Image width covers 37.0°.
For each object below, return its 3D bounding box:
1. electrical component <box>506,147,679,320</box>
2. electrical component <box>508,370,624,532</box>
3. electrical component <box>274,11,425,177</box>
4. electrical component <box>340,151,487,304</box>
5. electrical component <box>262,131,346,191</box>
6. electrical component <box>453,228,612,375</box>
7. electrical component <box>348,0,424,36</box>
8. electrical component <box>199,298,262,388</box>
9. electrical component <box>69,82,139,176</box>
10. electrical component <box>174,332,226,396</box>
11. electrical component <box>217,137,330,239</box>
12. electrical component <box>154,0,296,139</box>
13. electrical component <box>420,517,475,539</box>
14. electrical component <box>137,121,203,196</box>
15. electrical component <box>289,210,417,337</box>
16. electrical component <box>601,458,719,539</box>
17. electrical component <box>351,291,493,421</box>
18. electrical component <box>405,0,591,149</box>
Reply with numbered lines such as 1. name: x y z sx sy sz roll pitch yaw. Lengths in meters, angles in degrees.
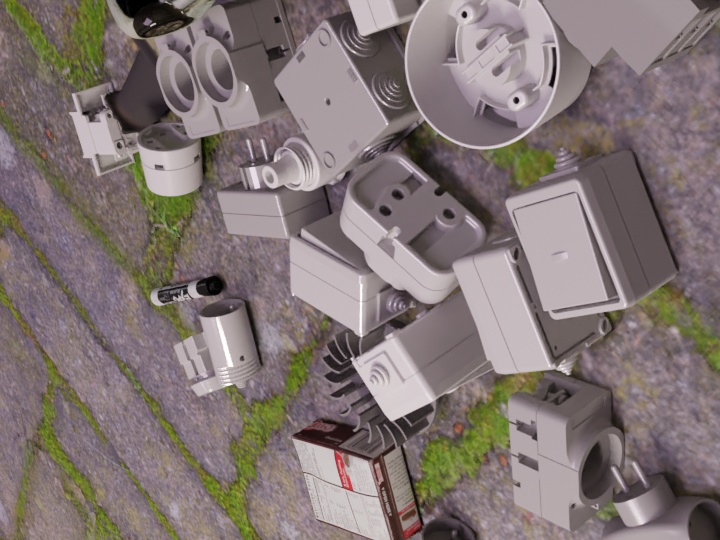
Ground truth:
1. electrical component: 0.130 -0.024 0.629 0.062 0.061 0.096 -15 100 53
2. electrical component: 0.138 0.121 0.718 0.056 0.050 0.089 19 125 44
3. electrical component: -0.006 -0.122 0.743 0.099 0.048 0.100 59 143 5
4. electrical component: 0.034 -0.026 0.736 0.095 0.054 0.059 43 157 12
5. electrical component: -0.044 -0.079 0.804 0.048 0.062 0.048 28 132 37
6. electrical component: 0.109 0.023 0.684 0.061 0.062 0.096 -14 100 53
7. electrical component: 0.026 -0.197 0.660 0.076 0.047 0.083 -7 106 52
8. electrical component: -0.119 0.072 1.003 0.043 0.043 0.081 10 119 47
9. electrical component: -0.236 -0.134 1.018 0.064 0.042 0.081 7 118 47
10. electrical component: -0.148 0.090 1.048 0.066 0.048 0.055 -28 82 53
11. electrical component: -0.074 -0.069 0.858 0.083 0.047 0.075 7 117 48
12. electrical component: -0.117 -0.200 0.819 0.105 0.060 0.186 -2 110 51
13. electrical component: 0.068 0.247 0.886 0.043 0.043 0.081 34 135 33
14. electrical component: -0.166 -0.097 0.947 0.055 0.055 0.047 30 136 36
15. electrical component: 0.000 0.000 0.800 0.096 0.062 0.061 29 132 37
16. electrical component: 0.188 0.157 0.687 0.077 0.043 0.079 -32 85 53
17. electrical component: 0.046 0.065 0.756 0.061 0.096 0.062 57 144 3
18. electrical component: 0.081 -0.125 0.623 0.099 0.064 0.099 29 132 38
